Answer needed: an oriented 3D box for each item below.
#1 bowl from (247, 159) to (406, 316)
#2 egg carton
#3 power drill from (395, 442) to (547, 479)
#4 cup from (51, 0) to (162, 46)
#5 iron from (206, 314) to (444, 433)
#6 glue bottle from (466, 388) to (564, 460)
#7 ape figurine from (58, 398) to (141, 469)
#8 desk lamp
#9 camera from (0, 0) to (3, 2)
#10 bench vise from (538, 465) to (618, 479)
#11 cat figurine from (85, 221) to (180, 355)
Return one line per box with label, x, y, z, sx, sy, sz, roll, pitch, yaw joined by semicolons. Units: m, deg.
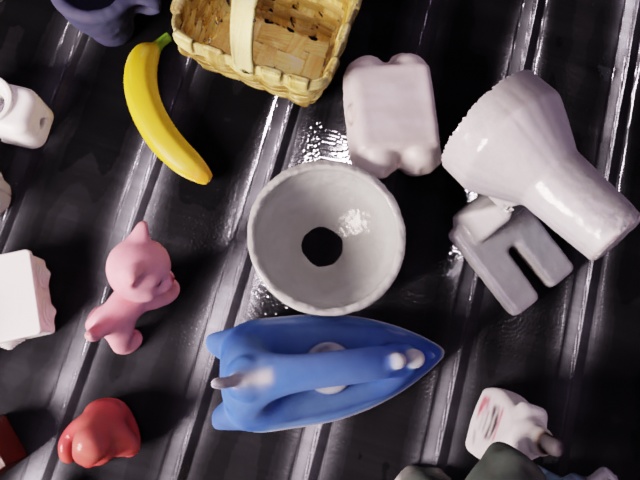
bowl;0.006;0.002;0.624;0.167;0.074;0.167;1;79;-5
egg carton;0.081;-0.143;0.662;0.107;0.069;0.150;-5;79;-6
power drill;0.100;0.280;0.509;0.075;0.208;0.230;39;78;4
cup;-0.230;-0.261;0.645;0.118;0.095;0.092;11;78;-2
iron;0.015;0.125;0.566;0.258;0.141;0.118;-7;79;-6
glue bottle;0.191;0.186;0.553;0.037;0.173;0.078;19;78;0
ape figurine;-0.216;0.195;0.558;0.078;0.092;0.076;16;78;-1
desk lamp;0.210;-0.040;0.579;0.118;0.213;0.203;-36;84;-10
camera;-0.347;-0.340;0.648;0.137;0.100;0.143;35;78;3
bench vise;0.197;0.285;0.511;0.121;0.219;0.207;30;78;2
cat figurine;-0.191;0.050;0.575;0.067;0.117;0.128;33;78;2
